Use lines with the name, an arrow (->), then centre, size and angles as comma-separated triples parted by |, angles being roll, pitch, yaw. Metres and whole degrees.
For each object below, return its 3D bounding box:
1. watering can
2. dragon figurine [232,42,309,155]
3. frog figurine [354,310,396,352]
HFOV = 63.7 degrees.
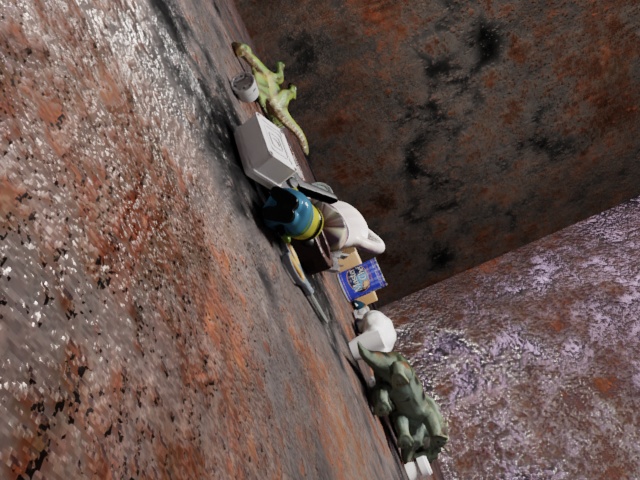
watering can -> 0.004, -0.064, 1.280 | 0.351, 0.103, 0.225 | 35, 16, 21
dragon figurine -> -0.161, -0.451, 1.639 | 0.410, 0.121, 0.245 | 63, 25, 1
frog figurine -> 0.163, 0.270, 1.458 | 0.158, 0.123, 0.138 | 123, -36, -81
